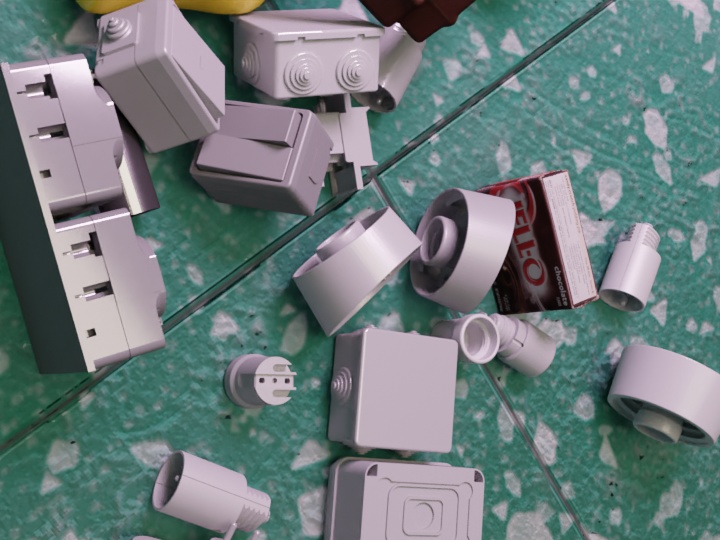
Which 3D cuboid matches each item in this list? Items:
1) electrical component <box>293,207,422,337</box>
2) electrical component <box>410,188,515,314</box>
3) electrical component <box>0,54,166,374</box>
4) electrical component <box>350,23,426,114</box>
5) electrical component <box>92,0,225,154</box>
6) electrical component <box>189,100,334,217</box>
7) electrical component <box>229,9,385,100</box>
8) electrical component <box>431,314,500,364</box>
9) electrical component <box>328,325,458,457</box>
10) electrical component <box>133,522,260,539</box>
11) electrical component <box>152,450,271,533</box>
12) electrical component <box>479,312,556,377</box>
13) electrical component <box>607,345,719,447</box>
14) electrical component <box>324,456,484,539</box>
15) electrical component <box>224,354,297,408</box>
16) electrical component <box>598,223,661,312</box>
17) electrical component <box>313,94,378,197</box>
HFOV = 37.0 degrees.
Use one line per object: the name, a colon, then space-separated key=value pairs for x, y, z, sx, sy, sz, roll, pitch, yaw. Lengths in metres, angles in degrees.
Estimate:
electrical component: x=0.000 y=0.000 z=0.805 sx=0.099 sy=0.099 sz=0.064 roll=-41 pitch=99 yaw=-28
electrical component: x=0.084 y=-0.016 z=0.858 sx=0.064 sy=0.099 sz=0.099 roll=16 pitch=76 yaw=-23
electrical component: x=-0.186 y=-0.032 z=0.685 sx=0.060 sy=0.105 sz=0.186 roll=-17 pitch=94 yaw=-32
electrical component: x=0.027 y=-0.172 z=0.869 sx=0.043 sy=0.043 sz=0.081 roll=37 pitch=67 yaw=-23
electrical component: x=-0.134 y=-0.136 z=0.722 sx=0.096 sy=0.061 sz=0.061 roll=59 pitch=20 yaw=-49
electrical component: x=-0.077 y=-0.083 z=0.768 sx=0.061 sy=0.096 sz=0.061 roll=51 pitch=52 yaw=-65
electrical component: x=-0.040 y=-0.160 z=0.792 sx=0.100 sy=0.100 sz=0.048 roll=-9 pitch=115 yaw=-26
electrical component: x=0.085 y=0.057 z=0.877 sx=0.040 sy=0.046 sz=0.040 roll=4 pitch=83 yaw=-31
electrical component: x=0.025 y=0.094 z=0.835 sx=0.100 sy=0.048 sz=0.099 roll=10 pitch=80 yaw=-31
electrical component: x=-0.094 y=0.208 z=0.736 sx=0.138 sy=0.052 sz=0.073 roll=26 pitch=90 yaw=-27
electrical component: x=-0.099 y=0.160 z=0.754 sx=0.081 sy=0.043 sz=0.043 roll=28 pitch=71 yaw=-26
electrical component: x=0.130 y=0.059 z=0.909 sx=0.078 sy=0.040 sz=0.040 roll=33 pitch=69 yaw=-24
electrical component: x=0.273 y=0.119 z=0.954 sx=0.108 sy=0.108 sz=0.060 roll=35 pitch=74 yaw=-24
electrical component: x=0.033 y=0.186 z=0.825 sx=0.113 sy=0.057 sz=0.078 roll=10 pitch=80 yaw=-31
electrical component: x=-0.071 y=0.080 z=0.779 sx=0.040 sy=0.046 sz=0.040 roll=4 pitch=82 yaw=-31
electrical component: x=0.253 y=-0.007 z=0.990 sx=0.043 sy=0.043 sz=0.081 roll=34 pitch=68 yaw=-24
electrical component: x=-0.026 y=-0.098 z=0.829 sx=0.064 sy=0.042 sz=0.081 roll=-7 pitch=88 yaw=-31
